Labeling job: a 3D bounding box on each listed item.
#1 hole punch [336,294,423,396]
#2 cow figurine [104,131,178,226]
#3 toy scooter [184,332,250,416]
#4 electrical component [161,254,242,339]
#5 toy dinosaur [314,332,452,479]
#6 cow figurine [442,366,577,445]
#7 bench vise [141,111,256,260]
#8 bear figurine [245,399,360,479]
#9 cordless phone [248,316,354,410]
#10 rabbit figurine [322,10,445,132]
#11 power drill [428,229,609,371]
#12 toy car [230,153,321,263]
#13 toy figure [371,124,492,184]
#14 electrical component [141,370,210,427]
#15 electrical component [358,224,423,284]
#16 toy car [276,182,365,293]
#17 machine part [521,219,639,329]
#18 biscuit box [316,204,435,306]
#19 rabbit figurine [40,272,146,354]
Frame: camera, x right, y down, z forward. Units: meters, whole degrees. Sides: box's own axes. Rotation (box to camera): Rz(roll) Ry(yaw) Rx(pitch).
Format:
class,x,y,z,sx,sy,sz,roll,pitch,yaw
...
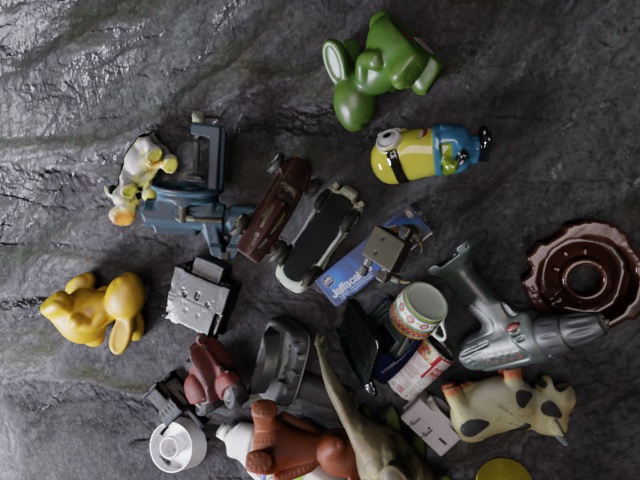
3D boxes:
class,x,y,z,sx,sy,sz,roll,pitch,yaw
hole punch,0.093,0.159,0.863,0.142,0.092,0.115,54,140,42
cow figurine,-0.331,-0.111,0.956,0.167,0.068,0.098,-51,53,12
toy scooter,-0.194,0.230,0.936,0.184,0.075,0.135,-31,86,52
electrical component,-0.209,0.096,0.960,0.115,0.058,0.134,20,102,9
toy dinosaur,0.112,0.358,0.837,0.105,0.198,0.471,-33,88,16
cow figurine,0.299,0.260,0.831,0.195,0.085,0.127,-16,84,2
bench vise,-0.185,-0.091,0.901,0.224,0.129,0.240,7,102,8
bear figurine,-0.015,0.341,0.884,0.196,0.131,0.120,4,56,5
cordless phone,-0.022,0.223,0.928,0.184,0.089,0.146,16,100,0
rabbit figurine,0.073,-0.249,0.819,0.159,0.121,0.170,47,120,8
power drill,0.272,0.088,0.796,0.207,0.086,0.232,53,135,6
toy car,-0.066,-0.054,0.847,0.089,0.202,0.053,39,145,-17
toy figure,0.167,-0.132,0.825,0.180,0.082,0.089,-1,95,12
electrical component,-0.261,0.304,0.992,0.119,0.075,0.048,46,104,2
electrical component,0.109,0.021,0.813,0.078,0.045,0.102,27,101,40
toy car,-0.002,-0.003,0.897,0.074,0.056,0.201,38,103,14
machine part,0.394,0.057,0.803,0.180,0.056,0.179,2,99,15
biscuit box,0.089,0.025,0.873,0.202,0.063,0.059,-40,86,15
rabbit figurine,-0.389,0.127,0.978,0.173,0.122,0.162,-27,95,15
